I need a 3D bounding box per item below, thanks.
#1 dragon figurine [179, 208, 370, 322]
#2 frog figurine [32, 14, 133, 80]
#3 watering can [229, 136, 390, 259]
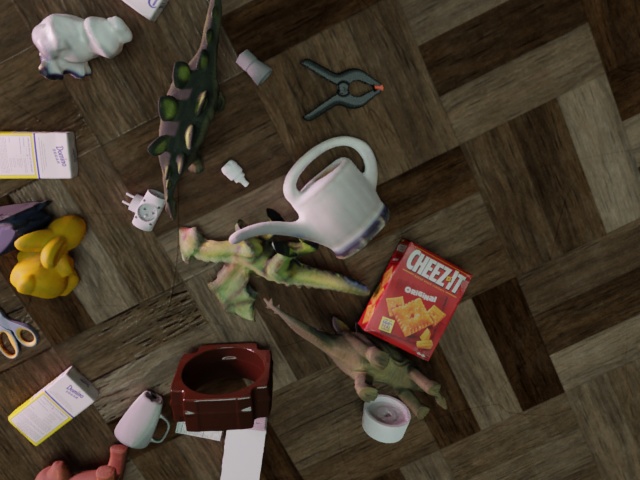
[{"bbox_3d":[-0.120,0.078,1.104,0.409,0.125,0.239,35,117,-9],"label":"dragon figurine"},{"bbox_3d":[-0.431,-0.372,0.938,0.158,0.137,0.124,-30,76,24],"label":"frog figurine"},{"bbox_3d":[0.003,-0.052,1.030,0.351,0.104,0.222,-45,104,-17],"label":"watering can"}]
